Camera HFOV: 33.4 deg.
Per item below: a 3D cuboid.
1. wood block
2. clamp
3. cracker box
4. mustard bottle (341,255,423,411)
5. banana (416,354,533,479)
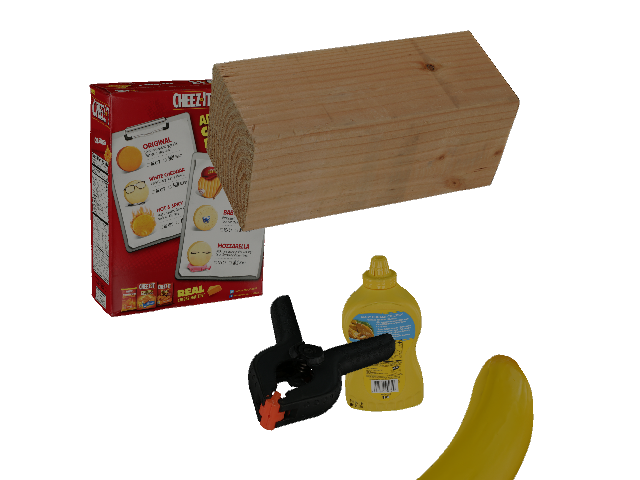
[{"bbox_3d":[0.029,-0.084,0.792,0.205,0.091,0.090,-11,-39,-20],"label":"wood block"},{"bbox_3d":[-0.020,0.102,0.924,0.120,0.039,0.171,19,26,23],"label":"clamp"},{"bbox_3d":[-0.136,-0.045,1.030,0.163,0.214,0.072,-7,19,-30],"label":"cracker box"},{"bbox_3d":[0.074,0.110,1.290,0.096,0.192,0.058,-3,20,2],"label":"mustard bottle"},{"bbox_3d":[0.065,0.118,0.552,0.070,0.037,0.197,21,40,37],"label":"banana"}]
